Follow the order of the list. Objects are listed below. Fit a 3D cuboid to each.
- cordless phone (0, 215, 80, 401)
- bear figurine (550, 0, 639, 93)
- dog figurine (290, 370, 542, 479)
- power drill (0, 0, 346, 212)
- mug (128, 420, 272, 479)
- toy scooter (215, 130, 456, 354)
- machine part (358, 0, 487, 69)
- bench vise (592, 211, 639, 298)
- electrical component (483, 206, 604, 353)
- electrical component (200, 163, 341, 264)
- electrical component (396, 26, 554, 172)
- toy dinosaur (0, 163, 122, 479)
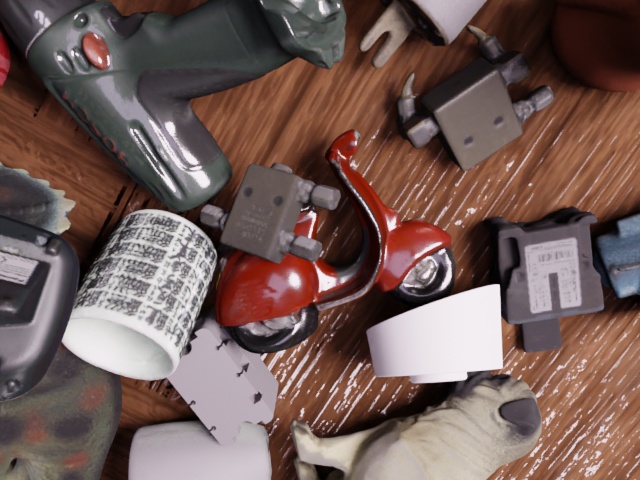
[{"bbox_3d":[-0.232,0.068,0.305,0.146,0.089,0.184,18,114,-20],"label":"cordless phone"},{"bbox_3d":[0.206,-0.140,0.292,0.120,0.196,0.132,28,102,-3],"label":"bear figurine"},{"bbox_3d":[0.084,0.196,0.437,0.191,0.121,0.172,-13,138,-13],"label":"dog figurine"},{"bbox_3d":[-0.102,-0.134,0.326,0.207,0.086,0.231,-21,112,29],"label":"power drill"},{"bbox_3d":[-0.092,0.200,0.442,0.107,0.081,0.109,-9,100,-5],"label":"mug"},{"bbox_3d":[-0.001,-0.001,0.392,0.184,0.075,0.135,-17,100,4],"label":"toy scooter"},{"bbox_3d":[0.108,-0.212,0.335,0.079,0.079,0.243,39,103,-8],"label":"machine part"},{"bbox_3d":[0.325,0.037,0.363,0.224,0.129,0.240,-21,85,14],"label":"bench vise"},{"bbox_3d":[0.170,0.038,0.413,0.075,0.048,0.119,-6,102,3],"label":"electrical component"},{"bbox_3d":[-0.036,-0.020,0.357,0.094,0.021,0.063,17,84,26],"label":"electrical component"},{"bbox_3d":[0.105,-0.098,0.384,0.102,0.045,0.078,-39,129,12],"label":"electrical component"},{"bbox_3d":[-0.227,0.099,0.405,0.192,0.131,0.404,-23,109,7],"label":"toy dinosaur"}]
